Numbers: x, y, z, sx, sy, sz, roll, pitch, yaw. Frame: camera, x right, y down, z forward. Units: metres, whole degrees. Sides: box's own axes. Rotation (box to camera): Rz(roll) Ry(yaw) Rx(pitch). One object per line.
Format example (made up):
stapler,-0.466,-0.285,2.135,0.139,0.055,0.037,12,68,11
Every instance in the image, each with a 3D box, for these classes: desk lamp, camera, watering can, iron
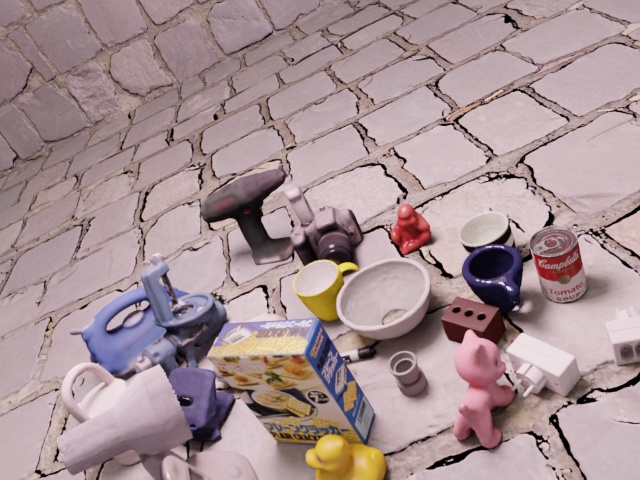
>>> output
desk lamp,-0.262,0.314,0.839,0.203,0.214,0.117,-38,34,-15
camera,0.011,0.004,1.165,0.143,0.101,0.136,-21,34,11
watering can,-0.352,0.282,0.966,0.172,0.194,0.100,-23,33,8
iron,-0.384,0.163,1.201,0.259,0.142,0.118,-41,35,-19

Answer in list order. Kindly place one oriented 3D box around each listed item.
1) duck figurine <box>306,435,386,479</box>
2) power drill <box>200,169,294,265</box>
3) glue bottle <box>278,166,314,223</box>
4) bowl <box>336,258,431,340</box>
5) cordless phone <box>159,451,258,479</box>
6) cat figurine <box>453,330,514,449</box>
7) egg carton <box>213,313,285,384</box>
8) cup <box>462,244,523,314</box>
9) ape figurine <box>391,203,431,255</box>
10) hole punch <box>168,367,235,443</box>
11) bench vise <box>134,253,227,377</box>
duck figurine,0.031,0.295,0.768,0.104,0.086,0.077,-15,35,19
power drill,-0.137,-0.049,1.247,0.229,0.209,0.075,-11,37,25
glue bottle,-0.053,-0.093,1.278,0.037,0.173,0.078,-27,33,2
bowl,0.116,0.111,0.966,0.167,0.075,0.167,-19,34,14
cordless phone,-0.155,0.323,0.773,0.094,0.185,0.147,-33,33,-7
cat figurine,0.207,0.187,0.757,0.067,0.118,0.128,-1,42,36
egg carton,-0.123,0.197,1.029,0.150,0.070,0.107,-24,33,7
cup,0.279,0.074,0.878,0.091,0.095,0.117,-28,33,1
ape figurine,0.172,-0.029,1.101,0.077,0.092,0.076,-1,42,35
hole punch,-0.214,0.277,0.967,0.108,0.091,0.101,-6,39,30
bench vise,-0.277,0.146,1.073,0.121,0.220,0.207,-12,36,23
